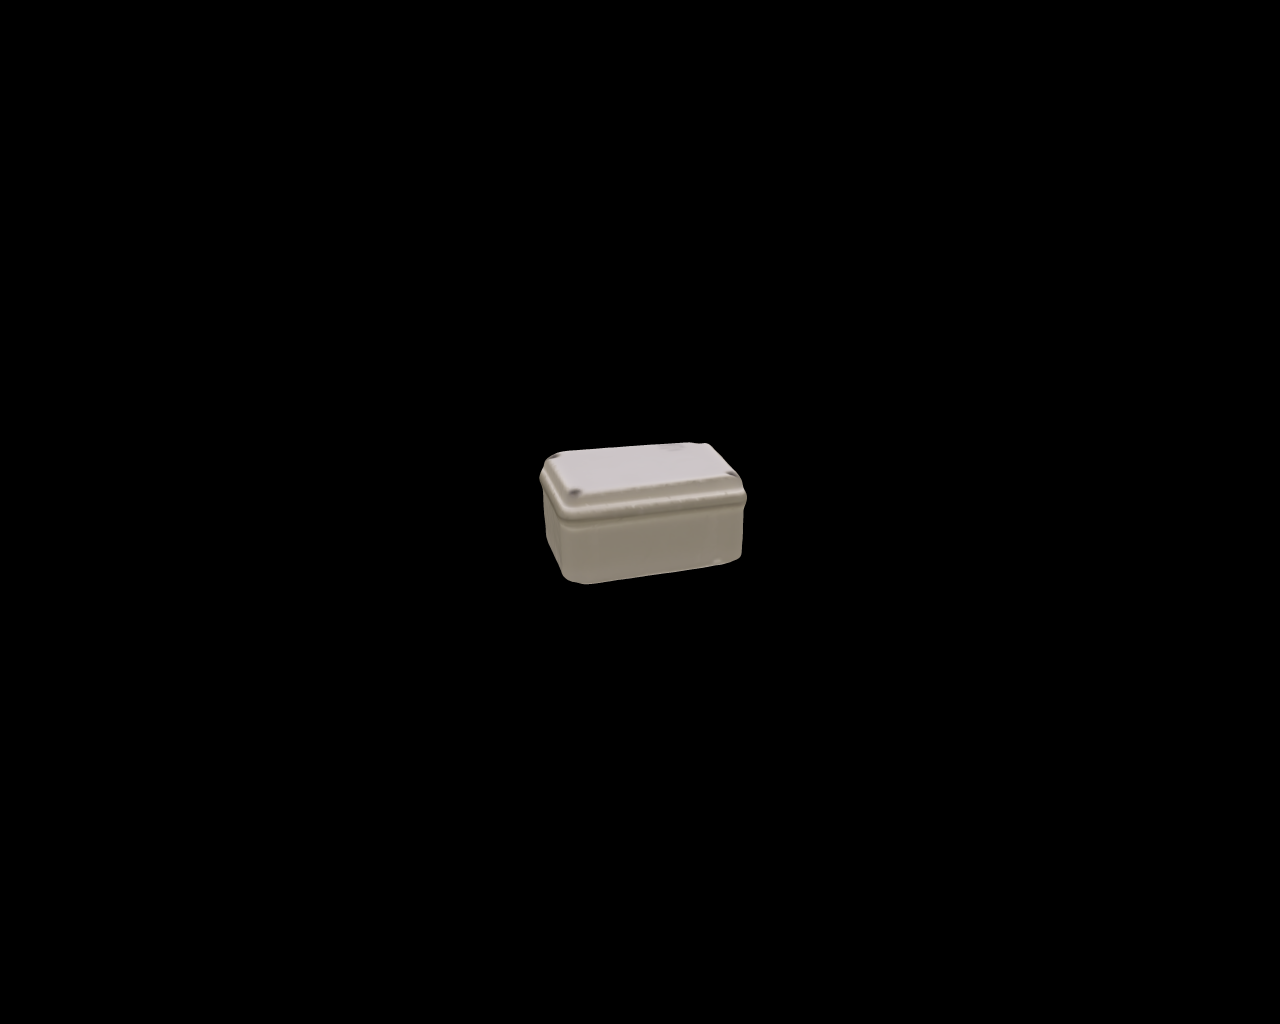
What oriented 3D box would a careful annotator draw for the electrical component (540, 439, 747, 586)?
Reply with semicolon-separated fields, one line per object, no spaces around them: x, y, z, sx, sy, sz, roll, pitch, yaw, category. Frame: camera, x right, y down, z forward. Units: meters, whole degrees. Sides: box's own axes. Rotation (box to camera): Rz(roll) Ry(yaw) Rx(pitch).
0.001;-0.003;0.650;0.113;0.057;0.078;-6;24;-14;electrical component
